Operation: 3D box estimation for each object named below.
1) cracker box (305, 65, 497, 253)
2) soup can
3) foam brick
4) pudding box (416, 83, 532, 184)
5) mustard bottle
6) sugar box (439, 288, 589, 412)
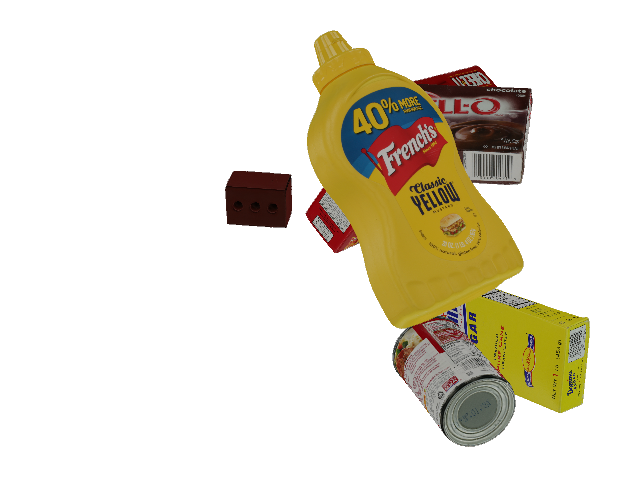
[{"bbox_3d":[0.097,-0.094,1.221,0.163,0.072,0.214,-22,-24,-45],"label":"cracker box"},{"bbox_3d":[0.111,0.116,0.892,0.068,0.068,0.102,0,24,-21],"label":"soup can"},{"bbox_3d":[-0.077,-0.052,1.332,0.078,0.053,0.051,3,28,7],"label":"foam brick"},{"bbox_3d":[0.113,-0.089,0.874,0.113,0.039,0.090,6,44,12],"label":"pudding box"},{"bbox_3d":[0.045,-0.047,0.671,0.096,0.192,0.058,-21,-12,-29],"label":"mustard bottle"},{"bbox_3d":[0.190,0.103,1.101,0.048,0.093,0.177,-12,20,-42],"label":"sugar box"}]
